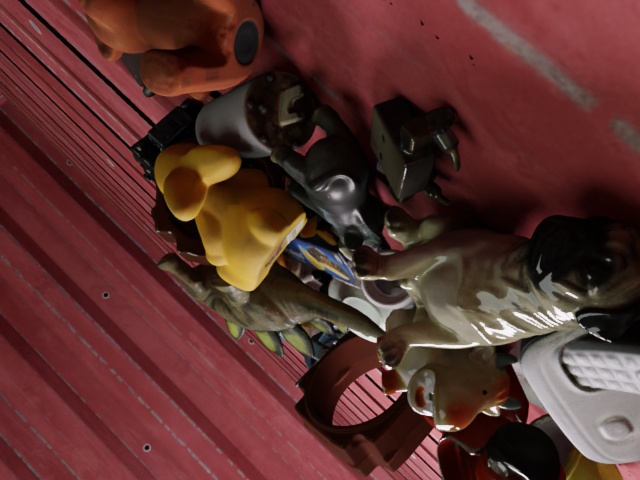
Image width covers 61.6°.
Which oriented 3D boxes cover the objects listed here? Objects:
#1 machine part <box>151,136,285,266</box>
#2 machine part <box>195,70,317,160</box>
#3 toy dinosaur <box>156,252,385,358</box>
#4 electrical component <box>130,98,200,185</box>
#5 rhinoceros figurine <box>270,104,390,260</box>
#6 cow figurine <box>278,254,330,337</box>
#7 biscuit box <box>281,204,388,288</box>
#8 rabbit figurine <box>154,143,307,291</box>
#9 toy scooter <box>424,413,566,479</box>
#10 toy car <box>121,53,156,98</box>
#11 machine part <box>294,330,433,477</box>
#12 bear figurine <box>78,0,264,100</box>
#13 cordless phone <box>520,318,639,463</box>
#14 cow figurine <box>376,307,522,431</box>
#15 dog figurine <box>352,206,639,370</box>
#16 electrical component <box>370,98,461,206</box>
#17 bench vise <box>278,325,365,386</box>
[{"bbox_3d":[-0.124,-0.050,0.682,0.179,0.179,0.056,41,165,13],"label":"machine part"},{"bbox_3d":[-0.074,-0.123,0.566,0.079,0.079,0.243,52,160,-22],"label":"machine part"},{"bbox_3d":[-0.080,0.080,0.768,0.472,0.105,0.198,11,145,44],"label":"toy dinosaur"},{"bbox_3d":[-0.207,-0.136,0.774,0.058,0.115,0.134,41,162,1],"label":"electrical component"},{"bbox_3d":[0.025,-0.044,0.513,0.112,0.073,0.190,43,174,23],"label":"rhinoceros figurine"},{"bbox_3d":[-0.014,0.077,0.879,0.068,0.098,0.167,39,146,46],"label":"cow figurine"},{"bbox_3d":[-0.001,-0.002,0.698,0.203,0.063,0.059,18,147,54],"label":"biscuit box"},{"bbox_3d":[-0.111,-0.039,0.568,0.173,0.122,0.162,40,178,9],"label":"rabbit figurine"},{"bbox_3d":[0.180,0.244,0.589,0.184,0.075,0.135,25,126,53],"label":"toy scooter"},{"bbox_3d":[-0.200,-0.237,0.635,0.089,0.053,0.202,53,157,-11],"label":"toy car"},{"bbox_3d":[0.076,0.231,0.814,0.201,0.201,0.087,18,144,55],"label":"machine part"},{"bbox_3d":[-0.151,-0.200,0.468,0.196,0.120,0.132,24,-162,18],"label":"bear figurine"},{"bbox_3d":[0.245,0.103,0.359,0.146,0.089,0.184,51,157,-17],"label":"cordless phone"},{"bbox_3d":[0.122,0.113,0.539,0.195,0.127,0.085,-75,-27,-65],"label":"cow figurine"},{"bbox_3d":[0.146,0.022,0.411,0.191,0.172,0.121,-12,111,32],"label":"dog figurine"},{"bbox_3d":[0.074,-0.068,0.424,0.102,0.045,0.078,83,167,-59],"label":"electrical component"},{"bbox_3d":[-0.003,0.195,1.013,0.224,0.129,0.240,35,178,7],"label":"bench vise"}]
